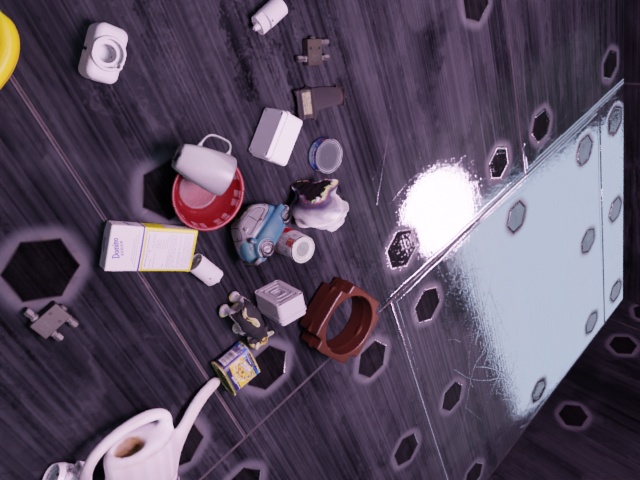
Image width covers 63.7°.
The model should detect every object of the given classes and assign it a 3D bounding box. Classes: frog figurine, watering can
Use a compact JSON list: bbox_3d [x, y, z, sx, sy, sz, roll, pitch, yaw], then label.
[{"bbox_3d":[0.004,-0.063,1.255,0.137,0.125,0.156,-18,132,2],"label":"frog figurine"},{"bbox_3d":[-0.352,0.462,1.133,0.351,0.104,0.221,-22,119,-45],"label":"watering can"}]
